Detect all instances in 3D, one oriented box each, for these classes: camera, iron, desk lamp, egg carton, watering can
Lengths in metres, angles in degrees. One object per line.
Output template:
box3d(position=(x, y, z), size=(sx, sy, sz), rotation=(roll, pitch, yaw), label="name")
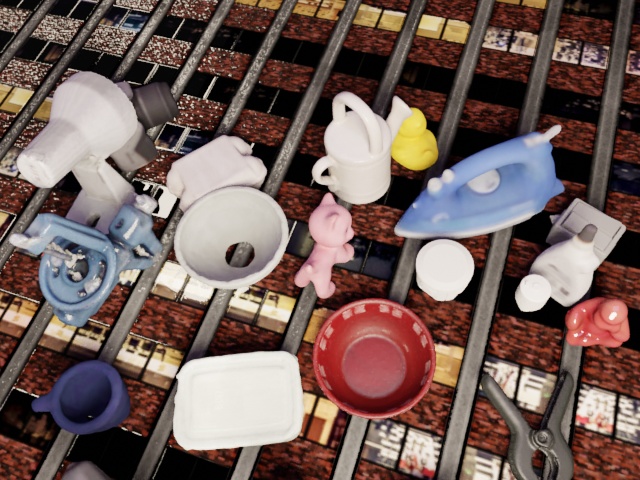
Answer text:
box3d(position=(-0.311, -0.214, 0.973), size=(0.137, 0.101, 0.143), rotation=(-23, 63, -7), label="camera")
box3d(position=(0.230, -0.085, 0.836), size=(0.258, 0.141, 0.118), rotation=(-21, 62, -6), label="iron")
box3d(position=(-0.350, -0.111, 0.859), size=(0.117, 0.214, 0.203), rotation=(13, 64, 12), label="desk lamp")
box3d(position=(-0.167, -0.101, 0.919), size=(0.150, 0.069, 0.107), rotation=(-33, 64, -12), label="egg carton")
box3d(position=(0.061, -0.151, 0.855), size=(0.100, 0.194, 0.173), rotation=(26, 68, 18), label="watering can")

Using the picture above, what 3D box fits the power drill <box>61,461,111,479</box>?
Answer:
box3d(position=(-0.174, 0.344, 0.608), size=(0.076, 0.208, 0.229), rotation=(-38, 65, -14), label="power drill")

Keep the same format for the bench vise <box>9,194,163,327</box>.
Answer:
box3d(position=(-0.326, 0.000, 0.795), size=(0.121, 0.220, 0.207), rotation=(15, 65, 13), label="bench vise")

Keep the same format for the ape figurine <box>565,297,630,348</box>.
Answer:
box3d(position=(0.372, 0.104, 0.753), size=(0.077, 0.092, 0.076), rotation=(38, 72, 22), label="ape figurine")

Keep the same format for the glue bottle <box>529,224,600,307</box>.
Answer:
box3d(position=(0.330, 0.026, 0.751), size=(0.037, 0.173, 0.078), rotation=(-39, 65, -14), label="glue bottle")

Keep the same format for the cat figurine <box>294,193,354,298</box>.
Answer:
box3d(position=(0.008, 0.003, 0.823), size=(0.067, 0.118, 0.128), rotation=(20, 66, 15), label="cat figurine")

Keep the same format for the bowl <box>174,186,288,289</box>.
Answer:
box3d(position=(-0.125, 0.007, 0.856), size=(0.167, 0.075, 0.167), rotation=(-2, 62, 4), label="bowl")

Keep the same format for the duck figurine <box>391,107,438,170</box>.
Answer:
box3d(position=(0.150, -0.171, 0.919), size=(0.077, 0.086, 0.104), rotation=(-27, 63, -9), label="duck figurine")

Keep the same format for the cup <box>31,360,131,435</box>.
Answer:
box3d(position=(-0.301, 0.216, 0.750), size=(0.117, 0.095, 0.091), rotation=(-10, 62, 0), label="cup")
